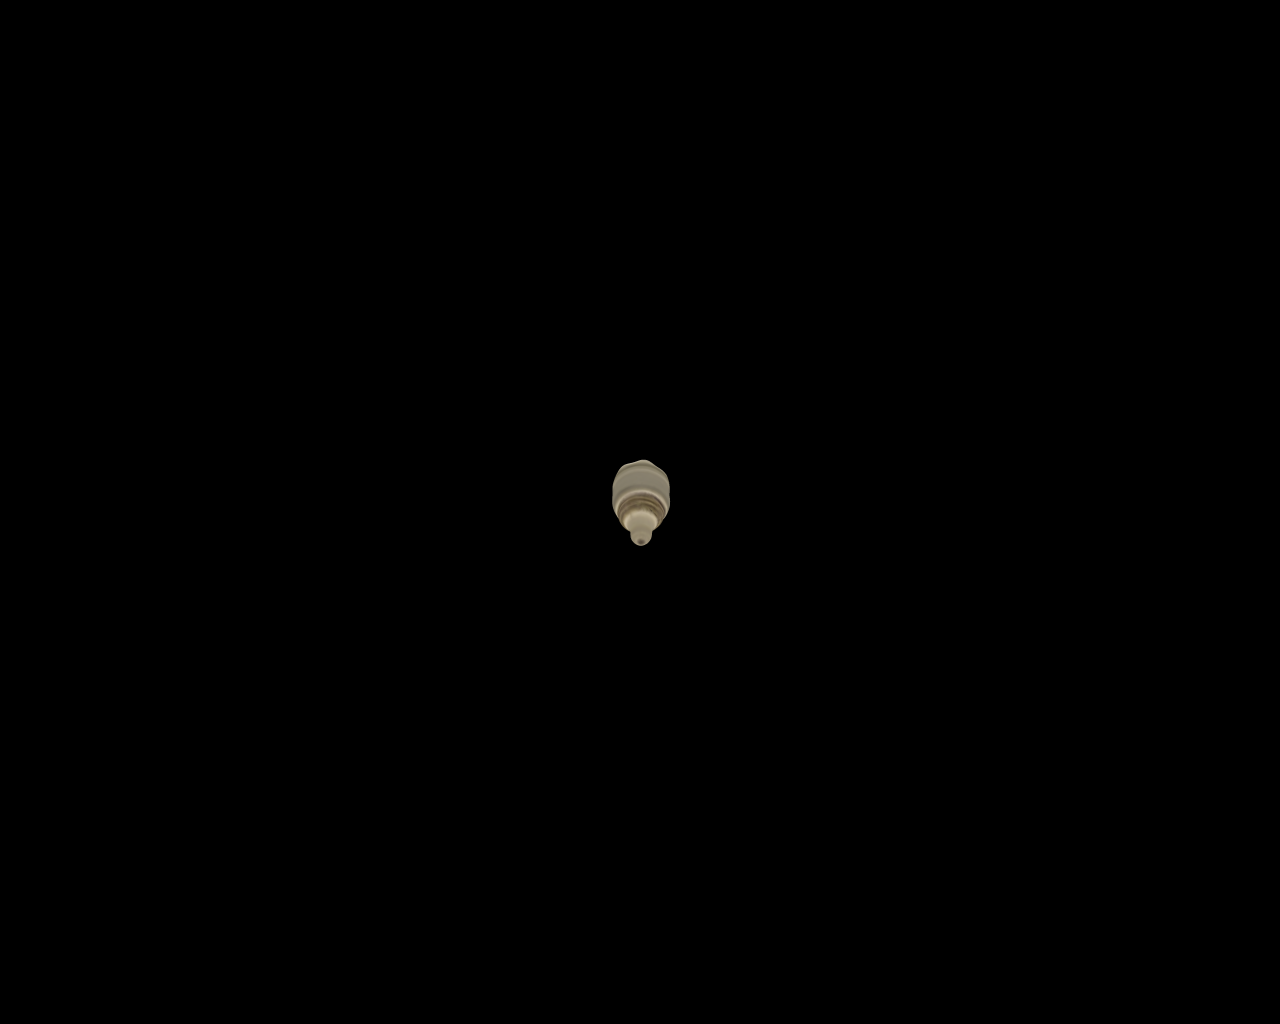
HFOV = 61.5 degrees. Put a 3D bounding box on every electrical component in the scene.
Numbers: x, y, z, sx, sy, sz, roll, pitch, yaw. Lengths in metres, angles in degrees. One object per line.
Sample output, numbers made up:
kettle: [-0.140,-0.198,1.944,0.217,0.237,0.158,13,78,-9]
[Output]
electrical component: [0.001,-0.003,0.650,0.035,0.035,0.061,0,42,0]
